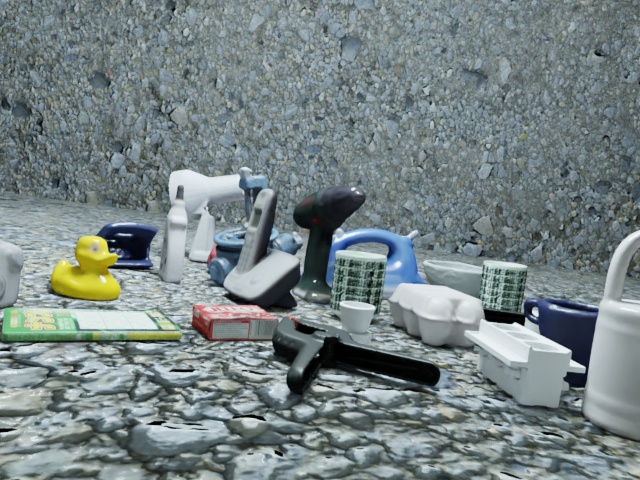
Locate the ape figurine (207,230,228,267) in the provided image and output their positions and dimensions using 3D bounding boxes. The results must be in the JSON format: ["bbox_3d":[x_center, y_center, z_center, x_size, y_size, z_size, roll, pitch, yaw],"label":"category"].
[{"bbox_3d":[-0.195,0.025,1.183,0.078,0.092,0.075,3,6,-45],"label":"ape figurine"}]

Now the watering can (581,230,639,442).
[{"bbox_3d":[0.318,0.085,0.538,0.101,0.194,0.172,7,4,-9],"label":"watering can"}]

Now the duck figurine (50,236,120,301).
[{"bbox_3d":[-0.333,0.036,0.819,0.104,0.086,0.078,9,4,19],"label":"duck figurine"}]

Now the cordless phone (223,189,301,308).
[{"bbox_3d":[-0.086,0.011,0.922,0.094,0.185,0.147,5,5,-34],"label":"cordless phone"}]

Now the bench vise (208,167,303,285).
[{"bbox_3d":[-0.120,-0.024,1.100,0.121,0.220,0.208,9,4,24],"label":"bench vise"}]

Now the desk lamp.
[{"bbox_3d":[-0.255,-0.055,1.348,0.203,0.213,0.118,8,4,5],"label":"desk lamp"}]

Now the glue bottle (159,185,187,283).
[{"bbox_3d":[-0.259,-0.013,1.031,0.037,0.173,0.078,5,4,-24],"label":"glue bottle"}]

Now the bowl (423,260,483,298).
[{"bbox_3d":[0.307,0.093,1.264,0.167,0.075,0.167,7,4,0],"label":"bowl"}]

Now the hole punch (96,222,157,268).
[{"bbox_3d":[-0.386,0.006,1.121,0.109,0.091,0.100,4,5,-38],"label":"hole punch"}]

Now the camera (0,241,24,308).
[{"bbox_3d":[-0.439,0.027,0.650,0.136,0.101,0.143,8,4,10],"label":"camera"}]

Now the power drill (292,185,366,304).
[{"bbox_3d":[0.009,0.004,1.029,0.076,0.208,0.229,5,4,-25],"label":"power drill"}]

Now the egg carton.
[{"bbox_3d":[0.170,0.108,0.840,0.107,0.069,0.150,6,4,-19],"label":"egg carton"}]

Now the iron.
[{"bbox_3d":[0.084,0.038,1.152,0.259,0.141,0.118,6,4,-17],"label":"iron"}]

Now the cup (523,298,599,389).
[{"bbox_3d":[0.289,0.121,0.682,0.092,0.095,0.117,4,5,-37],"label":"cup"}]
